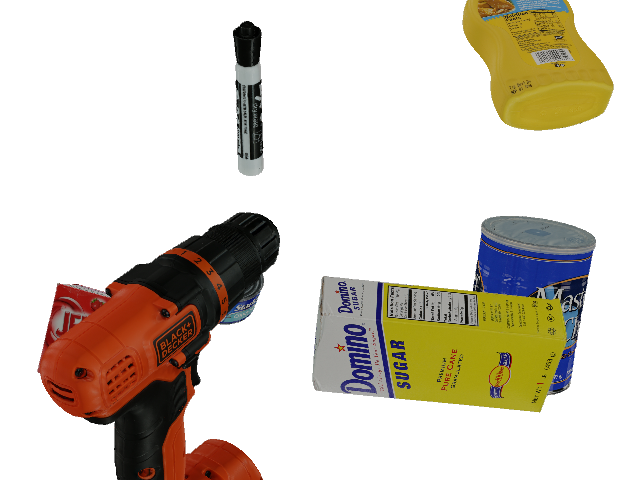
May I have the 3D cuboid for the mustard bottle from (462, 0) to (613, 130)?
[{"bbox_3d":[0.177,-0.183,0.932,0.096,0.191,0.058,-9,-37,-9],"label":"mustard bottle"}]

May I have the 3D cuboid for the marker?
[{"bbox_3d":[-0.049,-0.097,0.738,0.020,0.121,0.020,1,43,-1],"label":"marker"}]

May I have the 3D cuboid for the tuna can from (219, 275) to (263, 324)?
[{"bbox_3d":[-0.100,0.042,1.027,0.086,0.034,0.086,15,34,-10],"label":"tuna can"}]

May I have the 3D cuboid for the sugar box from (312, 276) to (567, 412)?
[{"bbox_3d":[0.084,0.078,0.789,0.176,0.048,0.093,3,-45,-1],"label":"sugar box"}]

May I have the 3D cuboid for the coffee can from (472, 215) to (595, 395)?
[{"bbox_3d":[0.190,0.058,0.982,0.103,0.140,0.103,5,16,-2],"label":"coffee can"}]

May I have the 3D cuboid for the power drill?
[{"bbox_3d":[-0.081,0.092,0.650,0.057,0.188,0.184,16,37,32],"label":"power drill"}]

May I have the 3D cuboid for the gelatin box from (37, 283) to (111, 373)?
[{"bbox_3d":[-0.171,0.078,0.829,0.089,0.073,0.030,14,1,22],"label":"gelatin box"}]
